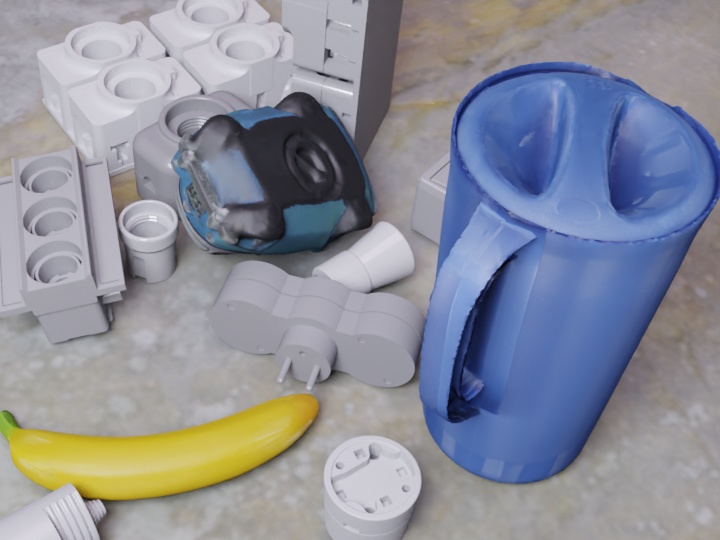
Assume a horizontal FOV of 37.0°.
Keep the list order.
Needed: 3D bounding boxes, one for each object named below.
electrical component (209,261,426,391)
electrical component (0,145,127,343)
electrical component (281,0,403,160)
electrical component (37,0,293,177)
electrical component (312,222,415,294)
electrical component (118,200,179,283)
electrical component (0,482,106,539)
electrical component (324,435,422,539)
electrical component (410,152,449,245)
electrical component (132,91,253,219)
[{"bbox_3d":[-0.032,0.047,0.692,0.138,0.052,0.073,14,48,7],"label":"electrical component"},{"bbox_3d":[-0.200,-0.017,0.720,0.079,0.063,0.121,-13,50,-7],"label":"electrical component"},{"bbox_3d":[-0.013,-0.171,0.803,0.060,0.186,0.105,17,48,9],"label":"electrical component"},{"bbox_3d":[-0.148,-0.157,0.860,0.186,0.060,0.105,-25,55,-26],"label":"electrical component"},{"bbox_3d":[0.000,0.000,0.748,0.065,0.044,0.044,-31,58,-24],"label":"electrical component"},{"bbox_3d":[-0.145,-0.019,0.744,0.040,0.046,0.040,3,47,-4],"label":"electrical component"},{"bbox_3d":[-0.177,0.150,0.588,0.081,0.043,0.043,-28,56,-28],"label":"electrical component"},{"bbox_3d":[0.005,0.132,0.623,0.055,0.047,0.055,3,47,-4],"label":"electrical component"},{"bbox_3d":[0.083,-0.051,0.790,0.096,0.061,0.062,32,52,21],"label":"electrical component"},{"bbox_3d":[-0.120,-0.090,0.803,0.054,0.059,0.095,37,54,25],"label":"electrical component"}]
